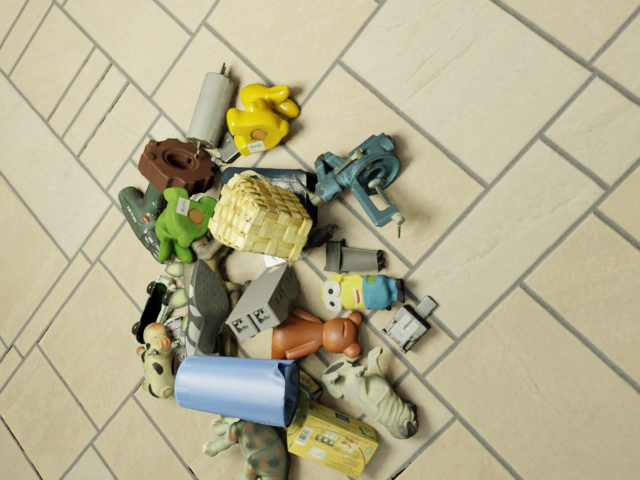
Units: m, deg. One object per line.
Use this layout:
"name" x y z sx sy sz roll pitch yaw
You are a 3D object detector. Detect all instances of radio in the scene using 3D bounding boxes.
"radio" -0.120 -0.099 1.246 0.230 0.073 0.131 5 90 21

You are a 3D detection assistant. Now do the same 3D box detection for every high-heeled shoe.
"high-heeled shoe" -0.274 0.170 1.211 0.145 0.086 0.248 -11 85 49

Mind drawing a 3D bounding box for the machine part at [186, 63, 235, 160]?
"machine part" -0.262 -0.308 1.289 0.079 0.079 0.243 12 83 22

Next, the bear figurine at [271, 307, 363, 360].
"bear figurine" -0.008 0.213 1.184 0.196 0.131 0.120 3 61 -5

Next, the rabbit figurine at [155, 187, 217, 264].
"rabbit figurine" -0.320 -0.025 1.234 0.170 0.121 0.159 -17 69 51

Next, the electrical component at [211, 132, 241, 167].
"electrical component" -0.219 -0.222 1.301 0.102 0.045 0.078 -30 80 19

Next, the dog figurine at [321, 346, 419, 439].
"dog figurine" 0.103 0.341 1.139 0.172 0.121 0.190 -21 99 53

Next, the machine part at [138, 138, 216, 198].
"machine part" -0.337 -0.175 1.282 0.179 0.179 0.056 44 128 17

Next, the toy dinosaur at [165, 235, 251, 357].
"toy dinosaur" -0.261 0.135 1.286 0.199 0.105 0.471 -18 81 27

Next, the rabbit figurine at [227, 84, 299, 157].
"rabbit figurine" -0.136 -0.301 1.231 0.162 0.121 0.173 -20 53 9

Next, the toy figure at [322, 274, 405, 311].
"toy figure" 0.092 0.114 1.151 0.180 0.089 0.082 -6 73 13

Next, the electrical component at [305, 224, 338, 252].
"electrical component" -0.002 -0.004 1.198 0.094 0.063 0.021 -38 76 18

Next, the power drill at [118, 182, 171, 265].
"power drill" -0.405 -0.082 1.355 0.232 0.086 0.207 47 120 20

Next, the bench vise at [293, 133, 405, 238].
"bench vise" 0.089 -0.109 1.124 0.224 0.128 0.241 -31 58 0

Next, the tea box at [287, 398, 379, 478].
"tea box" 0.026 0.419 1.136 0.169 0.068 0.098 28 101 -13

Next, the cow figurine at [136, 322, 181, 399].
"cow figurine" -0.389 0.291 1.296 0.127 0.085 0.194 16 114 49

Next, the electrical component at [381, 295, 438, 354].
"electrical component" 0.195 0.171 1.124 0.075 0.047 0.119 47 107 16

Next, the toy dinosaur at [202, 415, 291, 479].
"toy dinosaur" -0.142 0.473 1.224 0.192 0.131 0.405 -41 81 17

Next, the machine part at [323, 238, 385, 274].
"machine part" 0.074 0.040 1.181 0.139 0.039 0.084 6 86 24

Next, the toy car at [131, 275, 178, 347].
"toy car" -0.420 0.187 1.371 0.074 0.056 0.201 26 97 26
